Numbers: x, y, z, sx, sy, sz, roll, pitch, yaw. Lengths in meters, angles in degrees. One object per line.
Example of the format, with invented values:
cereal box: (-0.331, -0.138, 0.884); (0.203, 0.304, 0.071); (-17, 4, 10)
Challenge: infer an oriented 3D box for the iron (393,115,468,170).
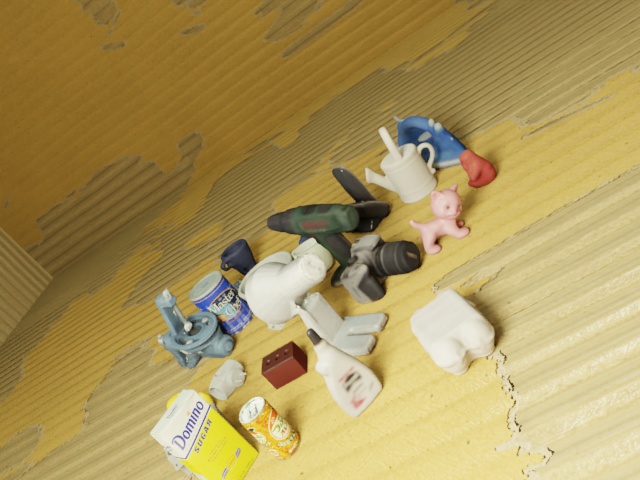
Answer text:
iron: (0.286, -0.271, 1.500); (0.119, 0.142, 0.257); (-42, 23, -12)

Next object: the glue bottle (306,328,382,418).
glue bottle: (0.029, 0.204, 0.920); (0.078, 0.173, 0.037); (-46, 24, -19)

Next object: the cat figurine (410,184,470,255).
cat figurine: (0.244, -0.052, 1.170); (0.127, 0.118, 0.067); (-33, 23, 10)

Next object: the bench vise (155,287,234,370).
bench vise: (-0.339, 0.218, 1.370); (0.207, 0.220, 0.121); (-28, 25, 22)

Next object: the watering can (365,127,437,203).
watering can: (0.193, -0.189, 1.409); (0.173, 0.194, 0.100); (-39, 23, -5)

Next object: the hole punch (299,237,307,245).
hole punch: (-0.011, -0.028, 1.532); (0.100, 0.091, 0.109); (-16, 30, 41)

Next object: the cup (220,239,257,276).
cup: (-0.234, 0.067, 1.672); (0.091, 0.095, 0.118); (-15, 31, 42)

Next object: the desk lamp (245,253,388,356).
desk lamp: (-0.015, 0.120, 1.094); (0.202, 0.214, 0.118); (-16, 31, 41)

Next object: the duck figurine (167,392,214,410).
duck figurine: (-0.277, 0.354, 1.193); (0.077, 0.086, 0.105); (-11, 34, 47)

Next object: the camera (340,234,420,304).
camera: (0.126, 0.045, 1.180); (0.136, 0.101, 0.143); (-12, 34, 46)

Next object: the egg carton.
egg carton: (0.209, 0.143, 0.910); (0.107, 0.069, 0.150); (-37, 23, 1)

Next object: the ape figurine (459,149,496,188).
ape figurine: (0.342, -0.162, 1.274); (0.076, 0.092, 0.078); (-18, 29, 38)

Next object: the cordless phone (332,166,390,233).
cordless phone: (0.075, -0.112, 1.446); (0.147, 0.185, 0.094); (-7, 37, 50)

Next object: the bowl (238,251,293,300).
bowl: (-0.121, 0.109, 1.451); (0.167, 0.075, 0.167); (-31, 23, 15)

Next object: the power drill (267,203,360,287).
power drill: (0.012, 0.005, 1.283); (0.228, 0.209, 0.076); (-17, 30, 40)
